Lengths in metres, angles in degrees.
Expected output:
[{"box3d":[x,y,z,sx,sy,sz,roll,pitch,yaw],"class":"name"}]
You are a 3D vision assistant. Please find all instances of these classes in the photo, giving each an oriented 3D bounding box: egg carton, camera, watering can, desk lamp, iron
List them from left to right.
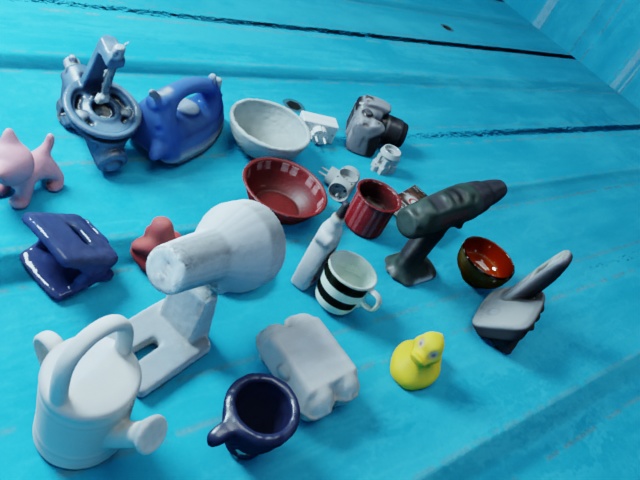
[{"box3d":[-0.231,0.152,0.593,0.173,0.194,0.101,25,40,-4],"class":"watering can"},{"box3d":[-0.243,-0.245,1.051,0.118,0.141,0.259,35,40,9],"class":"iron"},{"box3d":[-0.156,0.062,0.718,0.117,0.213,0.204,40,41,14],"class":"desk lamp"},{"box3d":[-0.019,0.173,0.791,0.107,0.069,0.150,-17,57,-41],"class":"egg carton"},{"box3d":[0.136,-0.263,1.321,0.137,0.100,0.143,19,40,-11],"class":"camera"}]

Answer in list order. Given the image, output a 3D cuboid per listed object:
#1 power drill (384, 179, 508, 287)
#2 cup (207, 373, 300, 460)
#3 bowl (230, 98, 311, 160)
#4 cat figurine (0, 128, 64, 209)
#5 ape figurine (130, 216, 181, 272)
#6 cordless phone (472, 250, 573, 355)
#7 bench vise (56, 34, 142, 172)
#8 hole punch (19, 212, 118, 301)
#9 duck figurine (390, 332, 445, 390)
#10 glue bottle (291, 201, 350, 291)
[{"box3d":[0.209,-0.017,1.016,0.230,0.208,0.075,-13,54,-39],"class":"power drill"},{"box3d":[-0.089,0.225,0.675,0.118,0.095,0.091,-20,59,-42],"class":"cup"},{"box3d":[-0.106,-0.205,1.140,0.168,0.074,0.167,16,41,-14],"class":"bowl"},{"box3d":[-0.427,-0.111,0.821,0.067,0.117,0.128,32,40,5],"class":"cat figurine"},{"box3d":[-0.233,0.003,0.832,0.078,0.092,0.076,2,46,-28],"class":"ape figurine"},{"box3d":[0.358,0.097,0.998,0.094,0.185,0.148,37,40,11],"class":"cordless phone"},{"box3d":[-0.370,-0.247,0.919,0.207,0.219,0.122,39,41,13],"class":"bench vise"},{"box3d":[-0.335,0.007,0.769,0.108,0.091,0.101,42,41,16],"class":"hole punch"},{"box3d":[0.162,0.173,0.881,0.077,0.086,0.105,43,42,18],"class":"duck figurine"},{"box3d":[0.008,0.003,0.906,0.037,0.173,0.078,34,40,7],"class":"glue bottle"}]
